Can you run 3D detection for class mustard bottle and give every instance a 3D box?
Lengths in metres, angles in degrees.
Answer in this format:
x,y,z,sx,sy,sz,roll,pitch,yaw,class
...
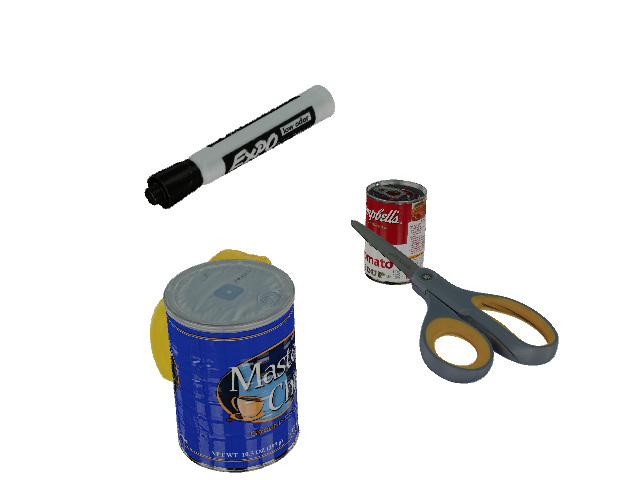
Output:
x,y,z,sx,sy,sz,roll,pitch,yaw,class
-0.102,0.063,1.105,0.058,0.096,0.191,12,29,22,mustard bottle

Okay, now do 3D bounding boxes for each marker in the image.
x,y,z,sx,sy,sz,roll,pitch,yaw,class
-0.041,-0.049,0.558,0.120,0.020,0.020,-33,18,-31,marker

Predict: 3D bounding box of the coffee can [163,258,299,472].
x,y,z,sx,sy,sz,roll,pitch,yaw,class
-0.070,0.100,0.863,0.103,0.140,0.103,-1,28,0,coffee can

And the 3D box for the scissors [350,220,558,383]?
x,y,z,sx,sy,sz,roll,pitch,yaw,class
0.065,0.040,0.725,0.202,0.016,0.096,27,42,36,scissors

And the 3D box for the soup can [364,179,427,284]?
x,y,z,sx,sy,sz,roll,pitch,yaw,class
0.083,-0.010,1.200,0.068,0.102,0.068,1,24,0,soup can
